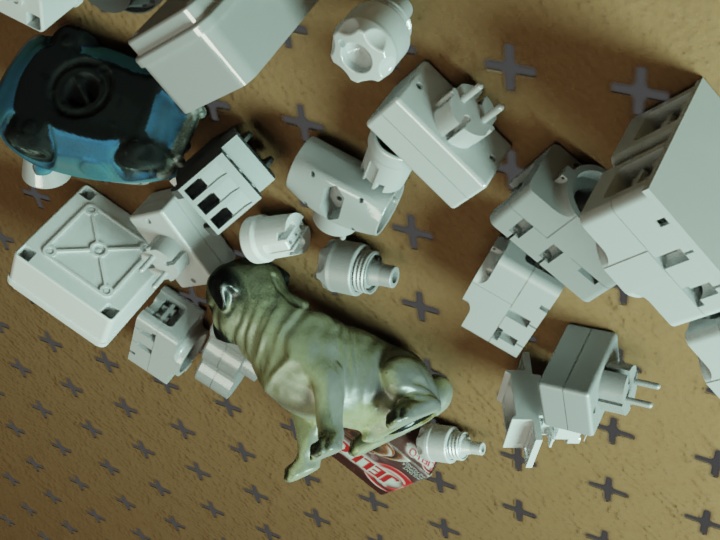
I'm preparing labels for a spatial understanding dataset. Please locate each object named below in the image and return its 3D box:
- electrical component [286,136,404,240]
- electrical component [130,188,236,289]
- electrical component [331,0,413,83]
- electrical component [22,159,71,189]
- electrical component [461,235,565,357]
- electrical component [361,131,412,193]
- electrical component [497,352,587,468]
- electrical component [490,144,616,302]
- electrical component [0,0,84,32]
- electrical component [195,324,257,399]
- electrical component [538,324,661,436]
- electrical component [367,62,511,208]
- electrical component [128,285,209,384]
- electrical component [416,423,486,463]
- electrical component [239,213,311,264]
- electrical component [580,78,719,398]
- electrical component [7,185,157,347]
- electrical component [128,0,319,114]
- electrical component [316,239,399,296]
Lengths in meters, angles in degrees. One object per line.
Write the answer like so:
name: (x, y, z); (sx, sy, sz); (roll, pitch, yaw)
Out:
electrical component: (-0.014, -0.052, 0.809); (0.077, 0.043, 0.079); (29, 143, 8)
electrical component: (-0.164, -0.016, 0.935); (0.047, 0.075, 0.083); (-8, 126, 42)
electrical component: (0.012, -0.148, 0.668); (0.043, 0.062, 0.043); (21, 141, 18)
electrical component: (-0.281, -0.110, 0.952); (0.044, 0.044, 0.065); (23, 137, 15)
electrical component: (0.112, 0.012, 0.776); (0.056, 0.050, 0.089); (30, 143, 6)
electrical component: (0.022, -0.081, 0.754); (0.040, 0.040, 0.046); (32, 148, 4)
electrical component: (0.143, 0.109, 0.840); (0.064, 0.081, 0.042); (1, 141, -3)
electrical component: (0.142, -0.032, 0.705); (0.089, 0.050, 0.056); (39, 143, -6)
electrical component: (-0.258, -0.245, 0.773); (0.109, 0.056, 0.108); (27, 142, 10)
electrical component: (-0.105, 0.080, 1.014); (0.074, 0.052, 0.138); (32, 143, 4)
electrical component: (0.180, 0.084, 0.790); (0.077, 0.065, 0.047); (11, 136, 29)
electrical component: (0.063, -0.096, 0.699); (0.083, 0.047, 0.076); (43, 142, -11)
electrical component: (-0.188, 0.067, 1.065); (0.056, 0.050, 0.089); (33, 143, 4)
electrical component: (0.083, 0.158, 0.970); (0.061, 0.035, 0.035); (2, 132, 33)
electrical component: (-0.069, -0.027, 0.882); (0.046, 0.040, 0.040); (-7, 127, 34)
electrical component: (0.219, -0.003, 0.632); (0.186, 0.105, 0.060); (46, 142, -14)
electrical component: (-0.243, -0.004, 0.982); (0.109, 0.108, 0.056); (35, 141, 0)
electrical component: (-0.084, -0.162, 0.685); (0.078, 0.113, 0.057); (-14, 125, 45)
electrical component: (0.000, 0.000, 0.855); (0.062, 0.043, 0.043); (12, 137, 25)
